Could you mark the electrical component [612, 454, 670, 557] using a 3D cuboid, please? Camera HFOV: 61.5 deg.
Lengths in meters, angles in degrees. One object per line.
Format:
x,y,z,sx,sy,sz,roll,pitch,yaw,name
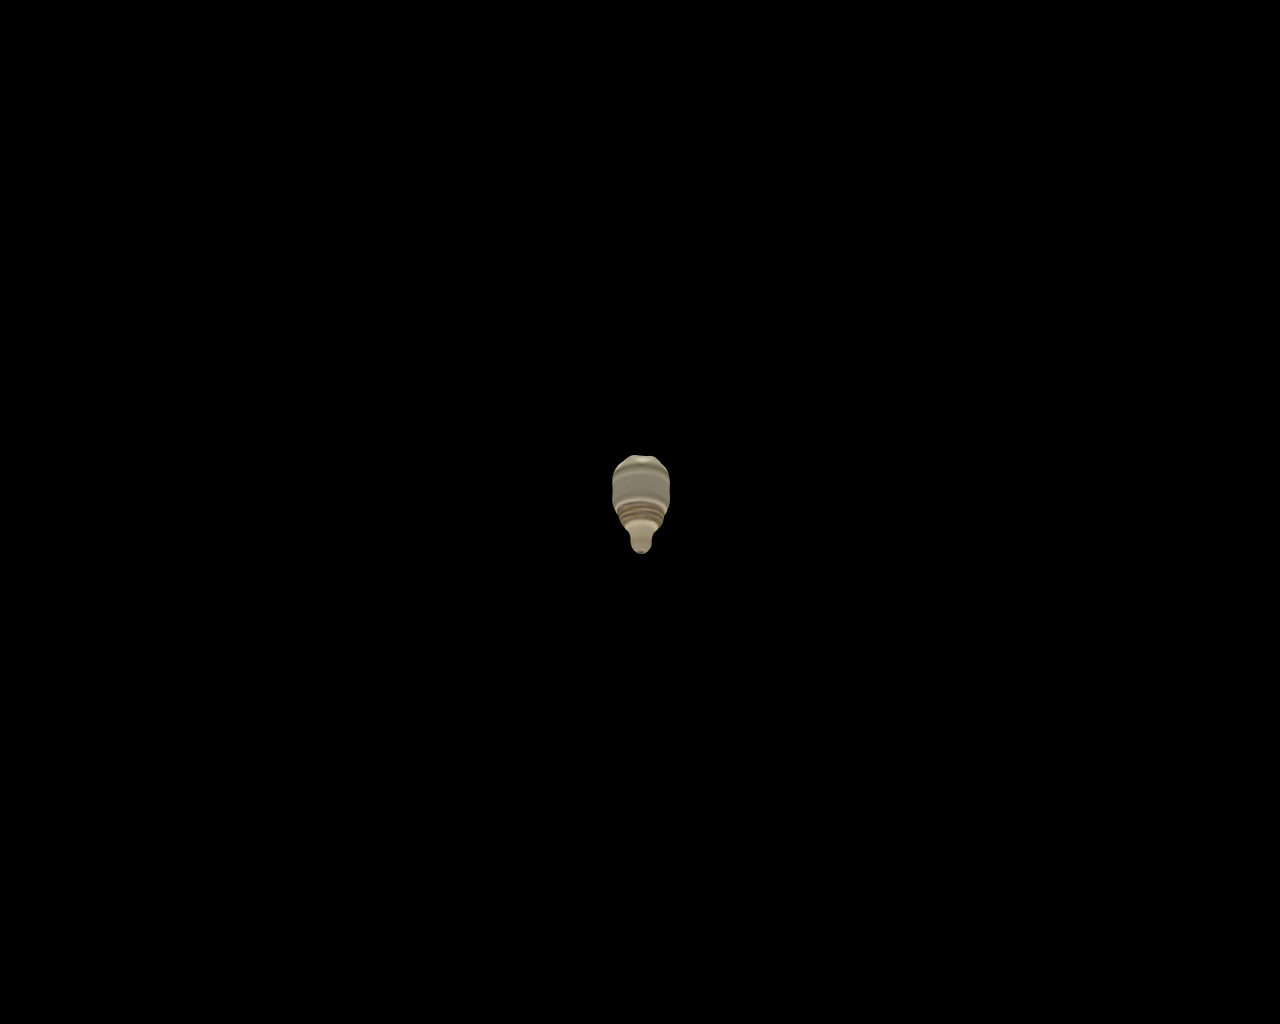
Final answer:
0.001,-0.003,0.650,0.035,0.061,0.035,0,-27,0,electrical component
